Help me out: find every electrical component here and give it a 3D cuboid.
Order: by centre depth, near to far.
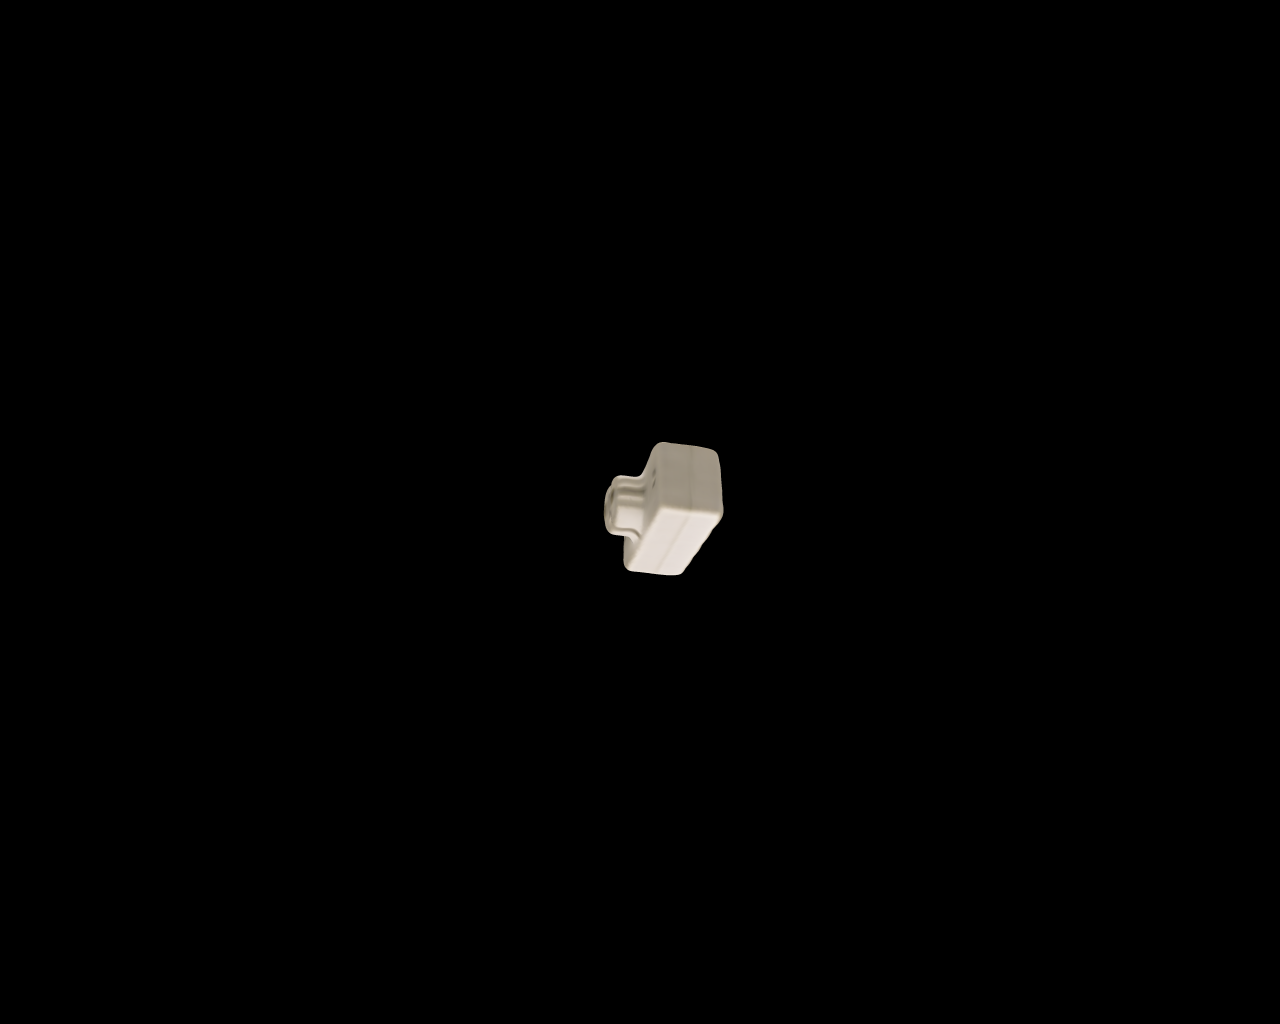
[{"bbox_3d":[0.001,-0.003,0.650,0.076,0.047,0.083,8,-31,-13],"label":"electrical component"}]
